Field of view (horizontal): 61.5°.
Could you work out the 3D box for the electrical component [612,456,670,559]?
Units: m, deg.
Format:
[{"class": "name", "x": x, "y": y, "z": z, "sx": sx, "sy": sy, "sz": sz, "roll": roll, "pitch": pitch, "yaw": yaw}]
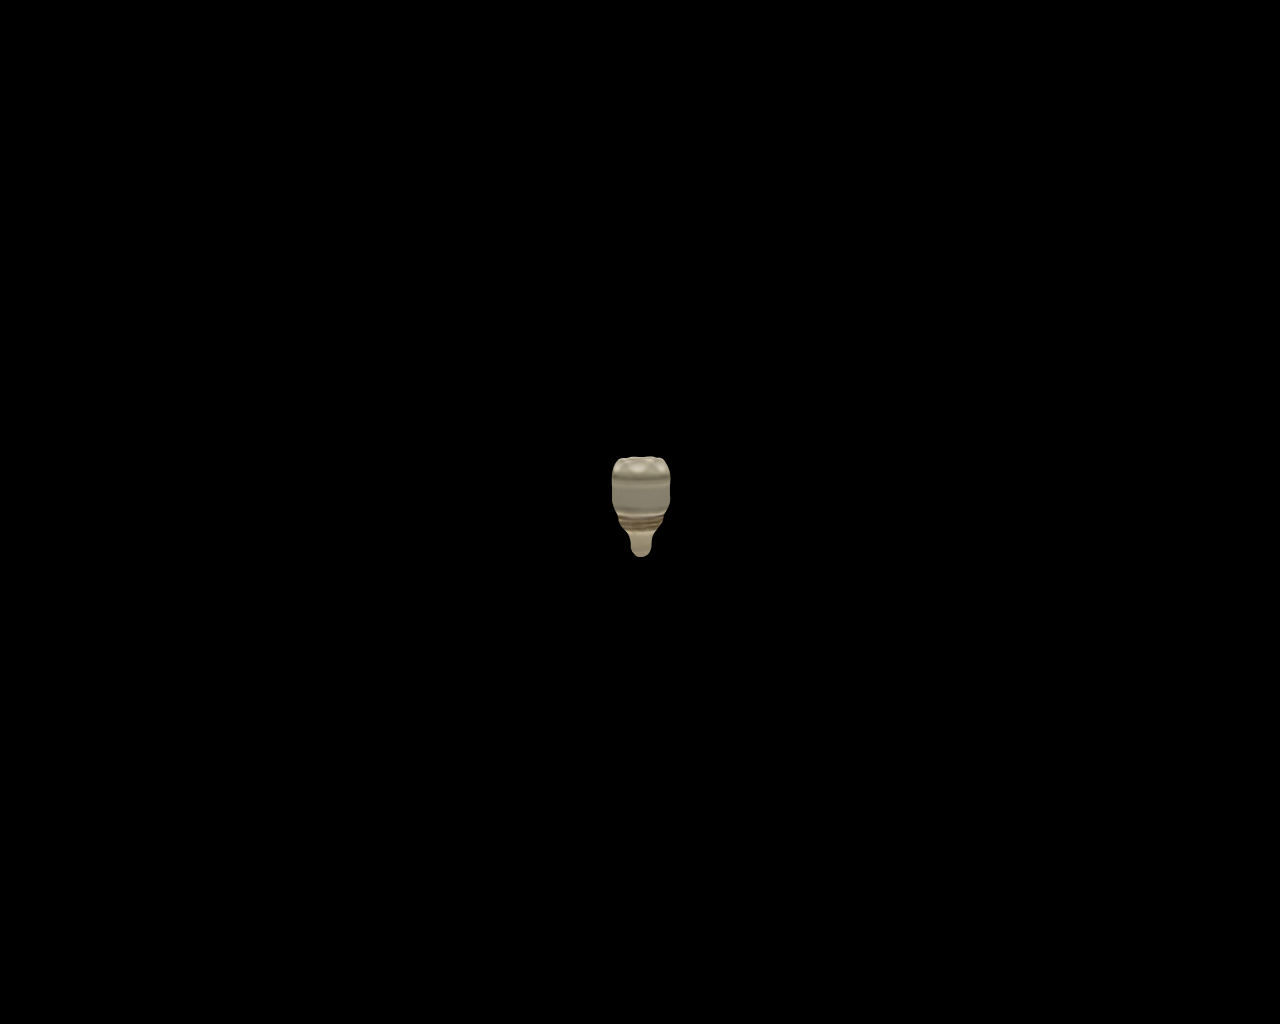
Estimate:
[{"class": "electrical component", "x": 0.001, "y": -0.003, "z": 0.650, "sx": 0.035, "sy": 0.061, "sz": 0.035, "roll": 0, "pitch": 7, "yaw": 0}]
